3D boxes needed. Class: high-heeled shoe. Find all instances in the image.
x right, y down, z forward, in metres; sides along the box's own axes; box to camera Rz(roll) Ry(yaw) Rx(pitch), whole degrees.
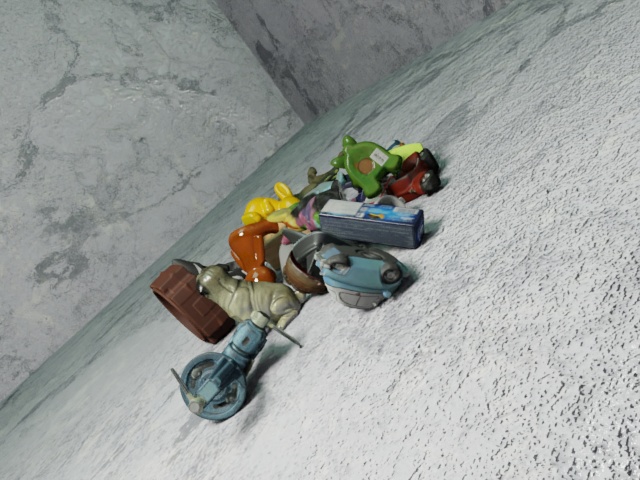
[{"bbox_3d":[-0.260,0.064,1.434,0.086,0.248,0.145,19,78,54],"label":"high-heeled shoe"}]

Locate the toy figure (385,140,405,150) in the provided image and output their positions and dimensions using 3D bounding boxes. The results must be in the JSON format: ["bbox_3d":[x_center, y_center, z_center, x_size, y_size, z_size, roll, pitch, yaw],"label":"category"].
[{"bbox_3d":[0.228,-0.260,1.590,0.154,0.058,0.064,-103,27,-71],"label":"toy figure"}]

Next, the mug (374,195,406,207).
[{"bbox_3d":[0.134,-0.049,1.167,0.109,0.081,0.107,-53,10,-31],"label":"mug"}]

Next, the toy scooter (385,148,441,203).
[{"bbox_3d":[0.213,-0.141,1.265,0.135,0.075,0.184,-32,22,23],"label":"toy scooter"}]

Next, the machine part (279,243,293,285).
[{"bbox_3d":[-0.059,0.051,1.301,0.079,0.079,0.243,-37,17,2],"label":"machine part"}]

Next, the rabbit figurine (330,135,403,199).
[{"bbox_3d":[0.105,-0.171,1.290,0.121,0.159,0.170,-61,-8,4],"label":"rabbit figurine"}]

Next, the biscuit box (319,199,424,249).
[{"bbox_3d":[0.102,-0.032,1.061,0.203,0.062,0.059,9,41,24],"label":"biscuit box"}]

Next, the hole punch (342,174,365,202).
[{"bbox_3d":[0.116,-0.148,1.465,0.116,0.092,0.142,-31,14,9],"label":"hole punch"}]

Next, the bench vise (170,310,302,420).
[{"bbox_3d":[-0.163,0.228,0.927,0.223,0.129,0.240,-44,-2,6],"label":"bench vise"}]

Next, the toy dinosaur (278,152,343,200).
[{"bbox_3d":[-0.052,-0.101,1.659,0.471,0.105,0.199,-53,24,-13],"label":"toy dinosaur"}]

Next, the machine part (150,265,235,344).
[{"bbox_3d":[-0.319,0.159,1.328,0.087,0.201,0.201,-46,18,-20],"label":"machine part"}]

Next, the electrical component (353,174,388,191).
[{"bbox_3d":[0.148,-0.199,1.584,0.134,0.058,0.115,-38,14,1],"label":"electrical component"}]

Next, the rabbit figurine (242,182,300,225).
[{"bbox_3d":[-0.116,-0.082,1.556,0.173,0.121,0.162,-9,40,29],"label":"rabbit figurine"}]

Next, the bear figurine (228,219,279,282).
[{"bbox_3d":[-0.149,0.056,1.355,0.120,0.196,0.132,-33,-10,39],"label":"bear figurine"}]

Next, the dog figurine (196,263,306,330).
[{"bbox_3d":[-0.145,0.105,1.133,0.172,0.190,0.121,-38,16,-9],"label":"dog figurine"}]

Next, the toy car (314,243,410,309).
[{"bbox_3d":[0.067,0.068,0.932,0.109,0.162,0.102,-135,52,-68],"label":"toy car"}]

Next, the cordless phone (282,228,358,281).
[{"bbox_3d":[0.001,0.025,1.100,0.088,0.146,0.184,-64,29,1],"label":"cordless phone"}]

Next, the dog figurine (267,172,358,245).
[{"bbox_3d":[-0.021,-0.053,1.248,0.219,0.108,0.192,-26,20,21],"label":"dog figurine"}]
